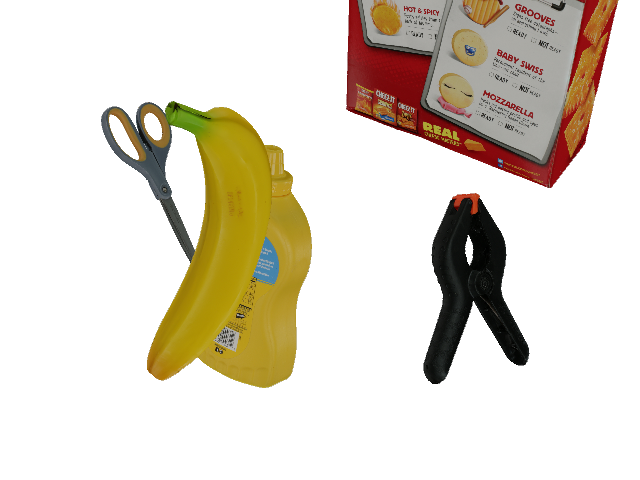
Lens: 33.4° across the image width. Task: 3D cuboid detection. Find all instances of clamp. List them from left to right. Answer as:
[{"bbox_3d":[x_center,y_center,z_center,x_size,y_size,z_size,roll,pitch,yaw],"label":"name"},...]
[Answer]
[{"bbox_3d":[0.130,0.046,0.963,0.120,0.171,0.039,-17,6,-40],"label":"clamp"}]

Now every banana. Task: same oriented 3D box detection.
[{"bbox_3d":[-0.063,-0.002,0.604,0.069,0.198,0.037,-9,41,-23],"label":"banana"}]

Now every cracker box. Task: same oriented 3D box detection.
[{"bbox_3d":[0.104,-0.158,0.690,0.164,0.214,0.072,24,48,23],"label":"cracker box"}]

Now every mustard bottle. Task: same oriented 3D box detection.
[{"bbox_3d":[-0.054,0.016,0.862,0.096,0.192,0.058,25,26,34],"label":"mustard bottle"}]

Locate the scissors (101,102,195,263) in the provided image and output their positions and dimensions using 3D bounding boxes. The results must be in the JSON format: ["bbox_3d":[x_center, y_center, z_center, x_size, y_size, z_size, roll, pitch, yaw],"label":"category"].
[{"bbox_3d":[-0.172,-0.072,1.206,0.016,0.201,0.096,-20,21,43],"label":"scissors"}]
